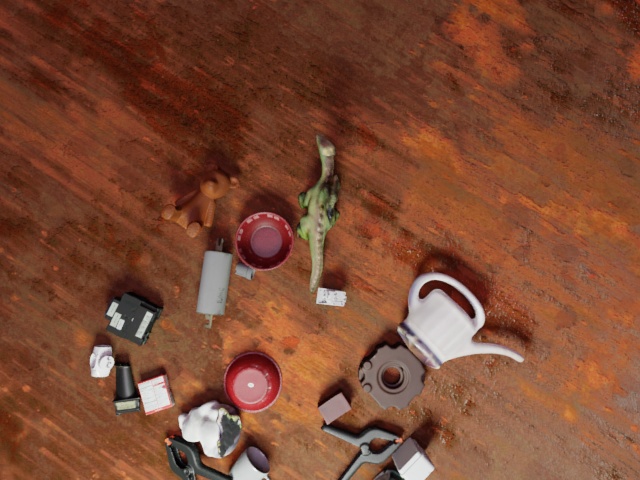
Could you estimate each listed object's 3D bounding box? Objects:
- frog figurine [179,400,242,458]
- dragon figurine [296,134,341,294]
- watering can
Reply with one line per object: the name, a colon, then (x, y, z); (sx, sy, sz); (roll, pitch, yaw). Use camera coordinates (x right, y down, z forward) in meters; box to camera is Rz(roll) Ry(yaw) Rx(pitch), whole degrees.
frog figurine: (-0.289, 0.494, 1.349); (0.158, 0.123, 0.137); (-12, 91, 35)
dragon figurine: (0.004, -0.067, 1.336); (0.122, 0.241, 0.413); (1, 82, -4)
watering can: (0.354, 0.250, 1.360); (0.225, 0.103, 0.349); (-43, 85, -4)
